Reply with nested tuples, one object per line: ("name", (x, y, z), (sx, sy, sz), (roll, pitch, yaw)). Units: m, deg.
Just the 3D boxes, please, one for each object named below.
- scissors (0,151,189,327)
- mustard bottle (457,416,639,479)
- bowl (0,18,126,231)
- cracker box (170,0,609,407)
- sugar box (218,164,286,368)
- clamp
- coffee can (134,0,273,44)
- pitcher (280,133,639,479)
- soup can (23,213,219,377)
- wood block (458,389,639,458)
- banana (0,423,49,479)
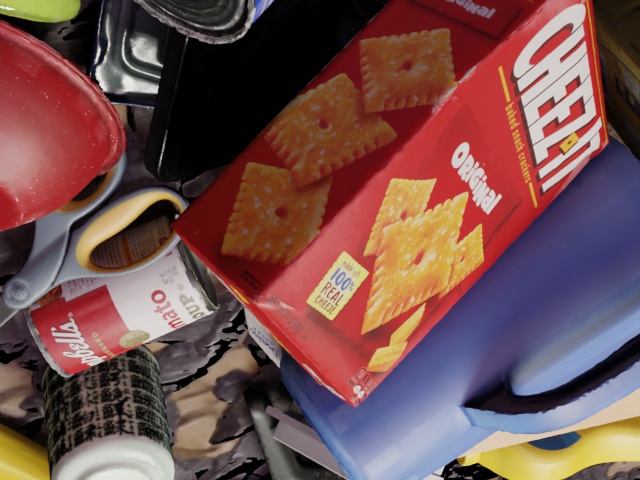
("scissors", (-0.173, 0.008, 0.608), (0.201, 0.016, 0.096), (-26, 94, -1))
("mustard bottle", (0.176, 0.138, 0.819), (0.191, 0.096, 0.058), (-11, 134, -9))
("bowl", (-0.179, -0.049, 0.516), (0.162, 0.055, 0.162), (12, 155, 5))
("cracker box", (0.049, -0.030, 0.537), (0.213, 0.072, 0.164), (-45, 150, -6))
("sugar box", (-0.004, 0.001, 0.631), (0.093, 0.048, 0.176), (-35, 149, -18))
("clamp", (-0.042, 0.208, 0.849), (0.165, 0.036, 0.209), (-39, 130, 17))
("coffee can", (-0.026, -0.167, 0.447), (0.140, 0.103, 0.102), (-51, 136, -21))
("pitcher", (0.104, 0.052, 0.637), (0.243, 0.145, 0.149), (-35, 170, -3))
("soup can", (-0.121, 0.033, 0.652), (0.102, 0.068, 0.068), (-24, 133, 2))
("wood block", (0.181, 0.076, 0.773), (0.206, 0.090, 0.091), (-11, 132, -9))
("banana", (-0.232, 0.125, 0.707), (0.070, 0.037, 0.197), (-22, 133, 34))
